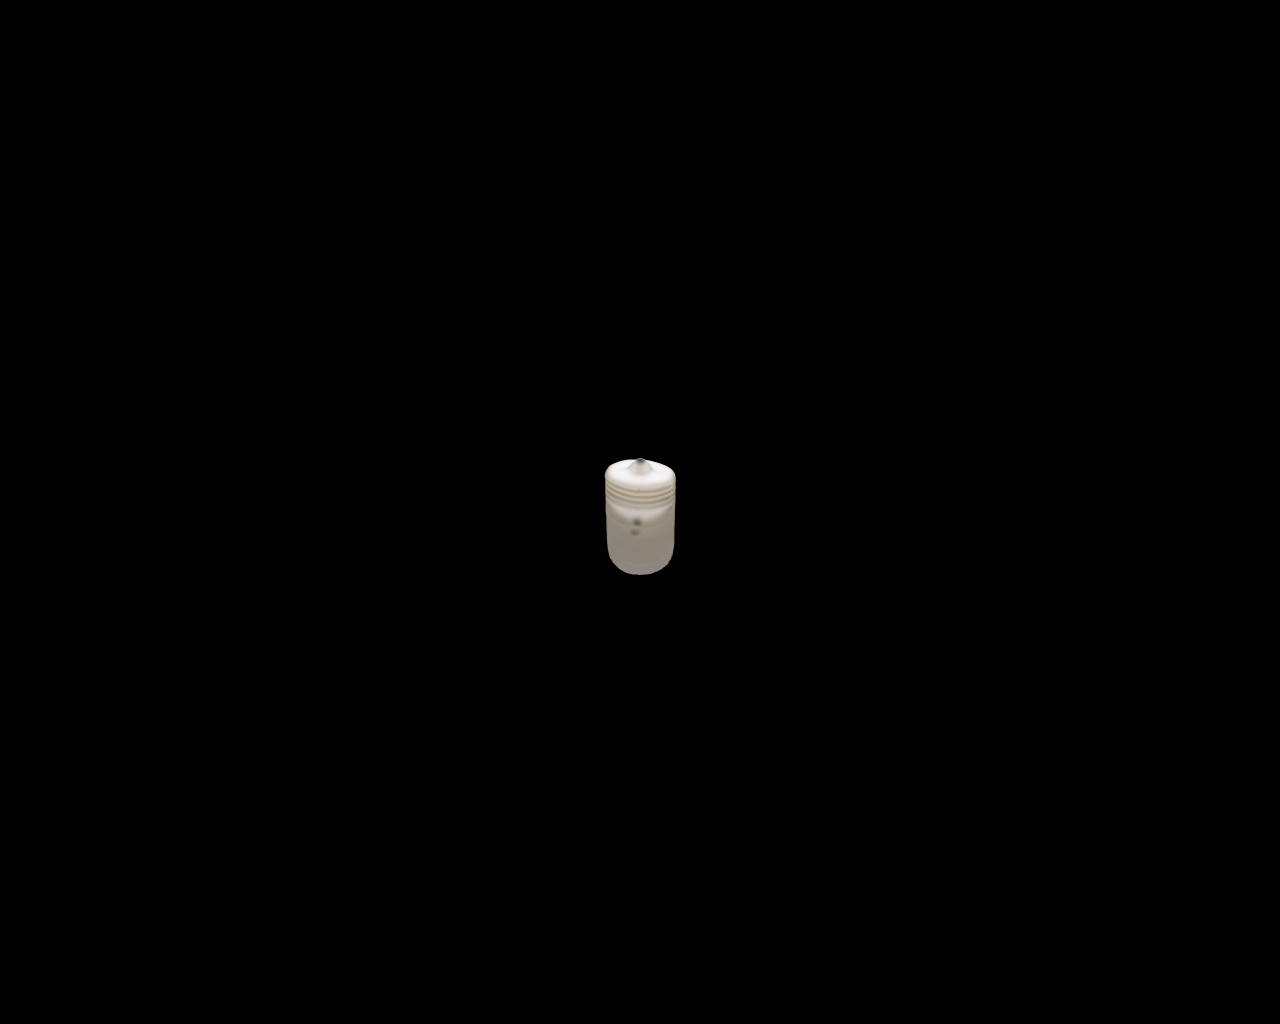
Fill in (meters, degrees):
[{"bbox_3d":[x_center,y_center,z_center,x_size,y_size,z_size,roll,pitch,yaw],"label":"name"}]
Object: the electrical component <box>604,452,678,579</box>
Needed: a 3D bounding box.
[{"bbox_3d":[0.001,-0.003,0.650,0.043,0.080,0.043,0,44,0],"label":"electrical component"}]
